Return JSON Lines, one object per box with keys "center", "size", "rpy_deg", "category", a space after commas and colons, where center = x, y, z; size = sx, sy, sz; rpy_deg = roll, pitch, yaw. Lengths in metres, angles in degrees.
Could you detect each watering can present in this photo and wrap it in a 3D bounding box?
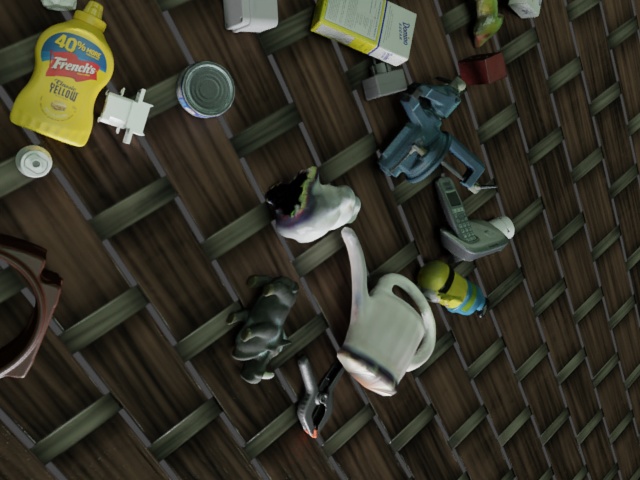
{"center": [0.105, 0.153, 0.982], "size": [0.343, 0.104, 0.228], "rpy_deg": [45, 64, -28], "category": "watering can"}

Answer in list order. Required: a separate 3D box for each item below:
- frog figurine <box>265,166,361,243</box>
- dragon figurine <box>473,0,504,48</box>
{"center": [0.003, -0.045, 0.893], "size": [0.136, 0.125, 0.158], "rpy_deg": [-42, 133, 21], "category": "frog figurine"}
{"center": [0.305, -0.588, 0.998], "size": [0.245, 0.122, 0.405], "rpy_deg": [-20, 111, -44], "category": "dragon figurine"}
